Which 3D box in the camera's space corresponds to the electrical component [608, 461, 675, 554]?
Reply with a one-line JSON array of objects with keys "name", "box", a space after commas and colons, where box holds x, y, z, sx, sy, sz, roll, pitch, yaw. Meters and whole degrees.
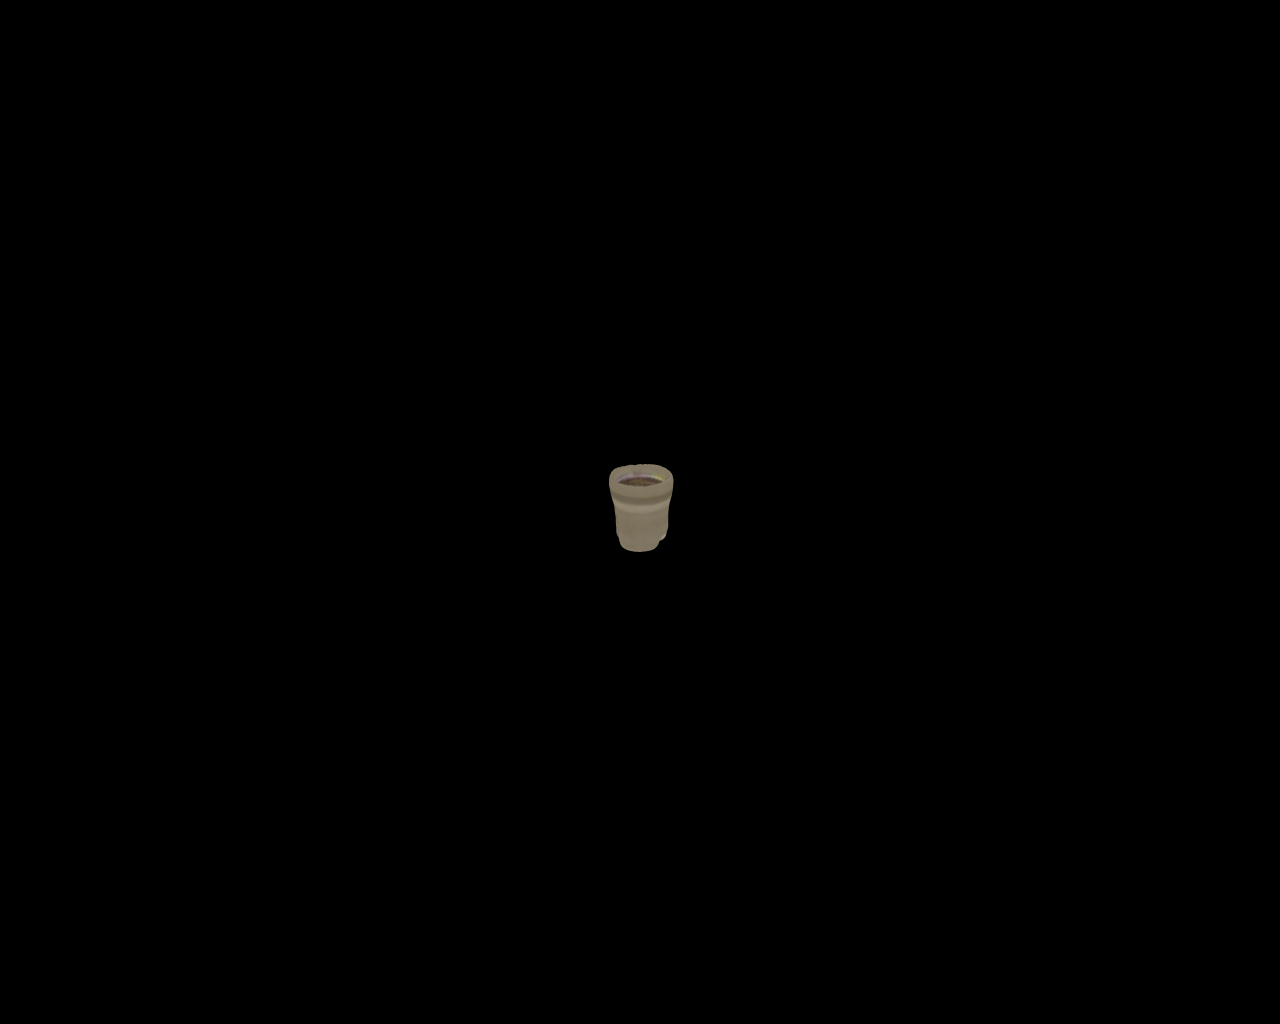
[{"name": "electrical component", "box": [0.001, -0.003, 0.650, 0.040, 0.046, 0.040, 0, 24, 0]}]
